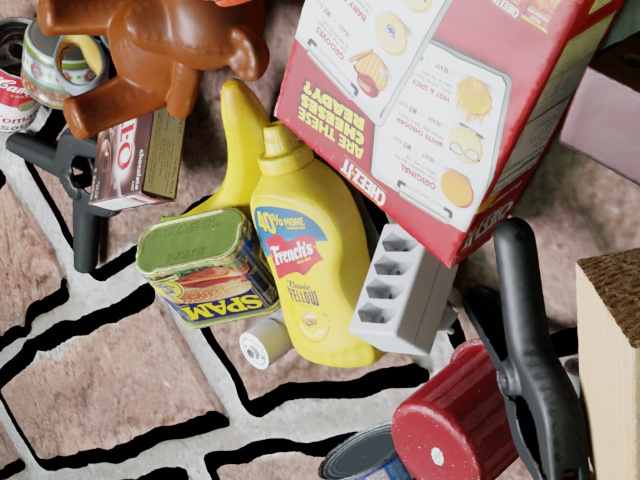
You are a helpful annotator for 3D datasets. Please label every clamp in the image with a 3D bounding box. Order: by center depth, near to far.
[{"bbox_3d":[0.127,0.082,0.670,0.120,0.039,0.171,92,169,-74],"label":"clamp"},{"bbox_3d":[-0.232,-0.049,1.053,0.210,0.036,0.164,-12,107,53],"label":"clamp"}]

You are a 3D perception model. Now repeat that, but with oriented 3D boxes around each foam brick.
[{"bbox_3d":[0.176,-0.063,0.555,0.078,0.052,0.051,34,138,27],"label":"foam brick"}]

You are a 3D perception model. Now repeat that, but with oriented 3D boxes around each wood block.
[{"bbox_3d":[0.202,0.112,0.597,0.091,0.090,0.206,-105,5,-61],"label":"wood block"}]

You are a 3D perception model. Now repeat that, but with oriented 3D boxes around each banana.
[{"bbox_3d":[-0.071,-0.050,0.847,0.198,0.069,0.037,124,151,-49],"label":"banana"}]

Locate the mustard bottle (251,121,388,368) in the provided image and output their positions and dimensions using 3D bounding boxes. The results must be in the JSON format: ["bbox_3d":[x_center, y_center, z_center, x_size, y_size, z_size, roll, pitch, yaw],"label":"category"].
[{"bbox_3d":[-0.006,0.001,0.809,0.096,0.058,0.191,7,121,49],"label":"mustard bottle"}]

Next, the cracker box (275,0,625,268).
[{"bbox_3d":[0.069,-0.114,0.626,0.164,0.072,0.214,43,143,20],"label":"cracker box"}]

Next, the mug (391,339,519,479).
[{"bbox_3d":[0.098,0.131,0.766,0.117,0.081,0.093,-7,110,51],"label":"mug"}]

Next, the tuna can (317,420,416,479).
[{"bbox_3d":[0.043,0.184,0.866,0.086,0.086,0.034,-15,106,53],"label":"tuna can"}]

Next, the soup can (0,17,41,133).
[{"bbox_3d":[-0.293,-0.156,1.019,0.068,0.068,0.102,53,144,6],"label":"soup can"}]

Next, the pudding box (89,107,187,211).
[{"bbox_3d":[-0.149,-0.084,0.885,0.090,0.039,0.113,-7,76,52],"label":"pudding box"}]

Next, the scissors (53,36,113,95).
[{"bbox_3d":[-0.195,-0.195,0.906,0.016,0.096,0.202,79,173,-52],"label":"scissors"}]

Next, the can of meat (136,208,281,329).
[{"bbox_3d":[-0.088,0.022,0.870,0.102,0.057,0.084,-12,141,20],"label":"can of meat"}]

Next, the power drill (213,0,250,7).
[{"bbox_3d":[-0.058,-0.246,0.615,0.057,0.184,0.187,-3,131,51],"label":"power drill"}]

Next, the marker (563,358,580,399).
[{"bbox_3d":[0.169,0.131,0.736,0.020,0.020,0.121,29,136,33],"label":"marker"}]
